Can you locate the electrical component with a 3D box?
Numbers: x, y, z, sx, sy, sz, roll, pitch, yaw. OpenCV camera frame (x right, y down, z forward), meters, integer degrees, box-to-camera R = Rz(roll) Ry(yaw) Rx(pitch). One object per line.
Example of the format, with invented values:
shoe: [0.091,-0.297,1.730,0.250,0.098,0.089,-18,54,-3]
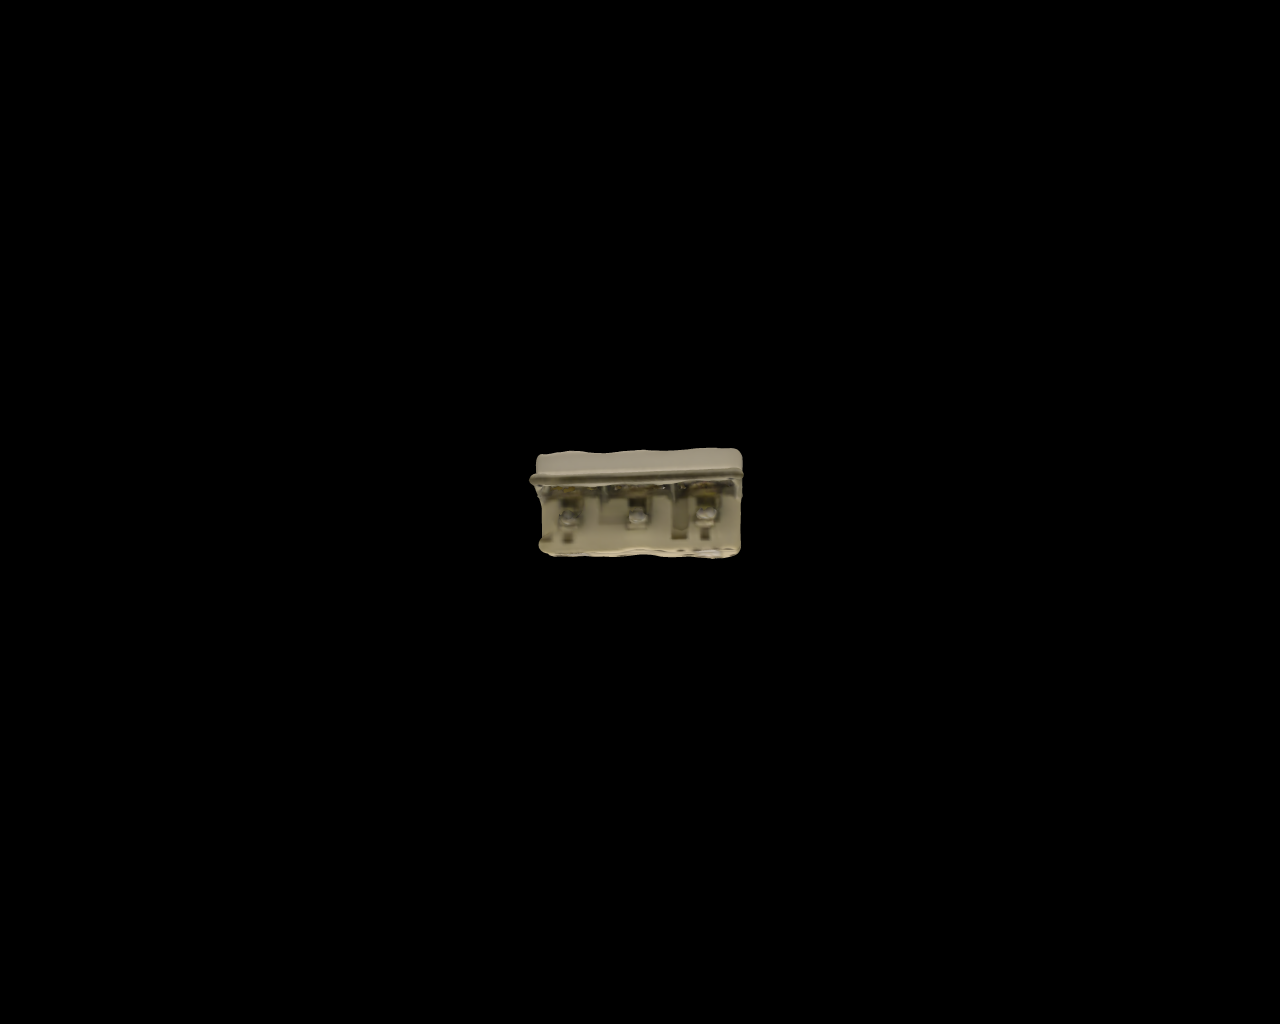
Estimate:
electrical component: [0.001,-0.003,0.650,0.121,0.063,0.078,-1,-7,5]
